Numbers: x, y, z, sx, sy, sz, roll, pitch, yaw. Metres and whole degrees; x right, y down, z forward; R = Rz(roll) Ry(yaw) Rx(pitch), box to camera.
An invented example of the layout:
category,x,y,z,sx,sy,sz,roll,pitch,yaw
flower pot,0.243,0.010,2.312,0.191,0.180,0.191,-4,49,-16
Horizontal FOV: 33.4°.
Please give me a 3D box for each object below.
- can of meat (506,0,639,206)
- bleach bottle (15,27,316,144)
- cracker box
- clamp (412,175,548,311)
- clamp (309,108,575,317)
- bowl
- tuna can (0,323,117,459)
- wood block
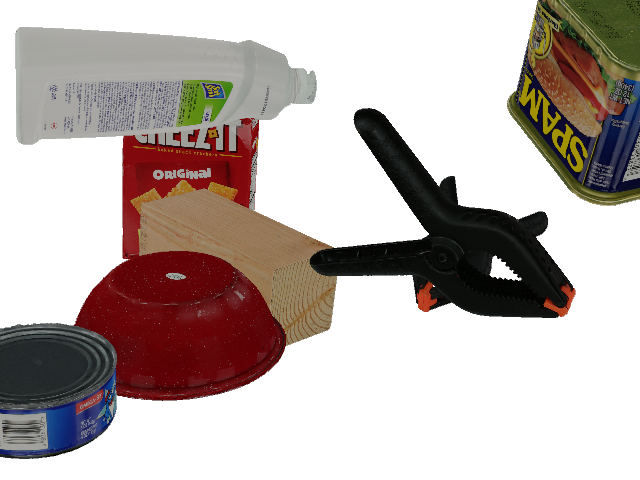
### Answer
category,x,y,z,sx,sy,sz,roll,pitch,yaw
can of meat,0.147,-0.084,0.560,0.057,0.084,0.102,-13,48,-17
bleach bottle,-0.129,-0.129,0.909,0.250,0.068,0.103,0,-32,-15
cracker box,-0.166,-0.077,1.356,0.164,0.214,0.072,5,22,2
clamp,0.137,0.000,1.077,0.120,0.039,0.171,28,52,32
clamp,0.095,-0.005,0.811,0.210,0.165,0.036,21,43,15
bowl,-0.104,0.050,0.762,0.162,0.055,0.162,1,23,-1
tuna can,-0.150,0.078,0.562,0.086,0.034,0.086,2,23,-1
wood block,-0.088,0.025,1.095,0.206,0.090,0.090,25,28,39
